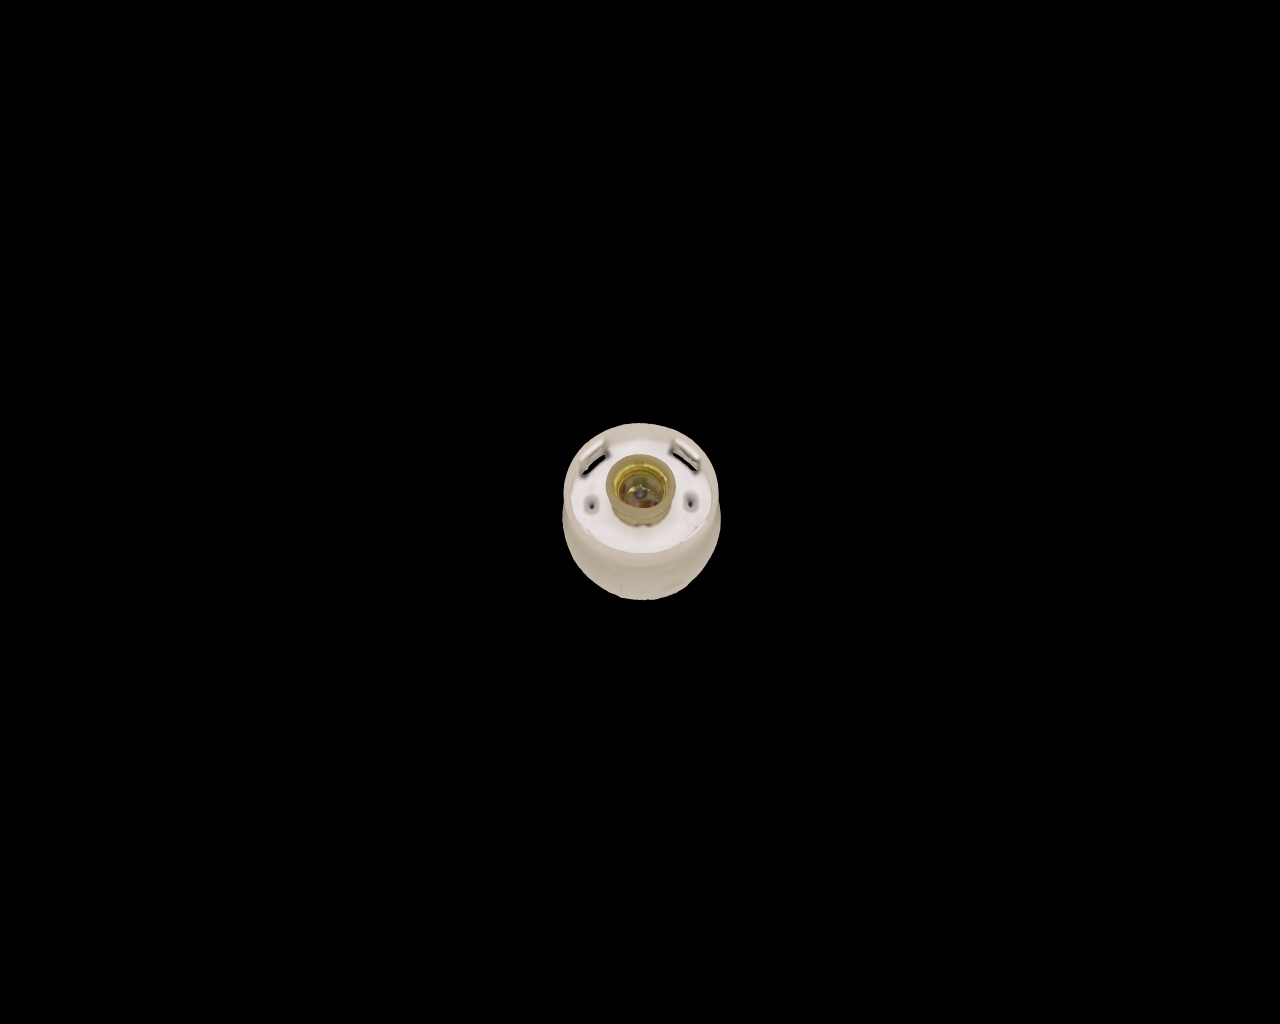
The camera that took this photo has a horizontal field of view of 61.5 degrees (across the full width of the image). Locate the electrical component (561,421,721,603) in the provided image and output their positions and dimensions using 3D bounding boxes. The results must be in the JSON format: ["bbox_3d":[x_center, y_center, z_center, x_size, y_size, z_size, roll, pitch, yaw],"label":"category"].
[{"bbox_3d":[0.001,-0.003,0.650,0.099,0.099,0.064,0,-27,0],"label":"electrical component"}]
